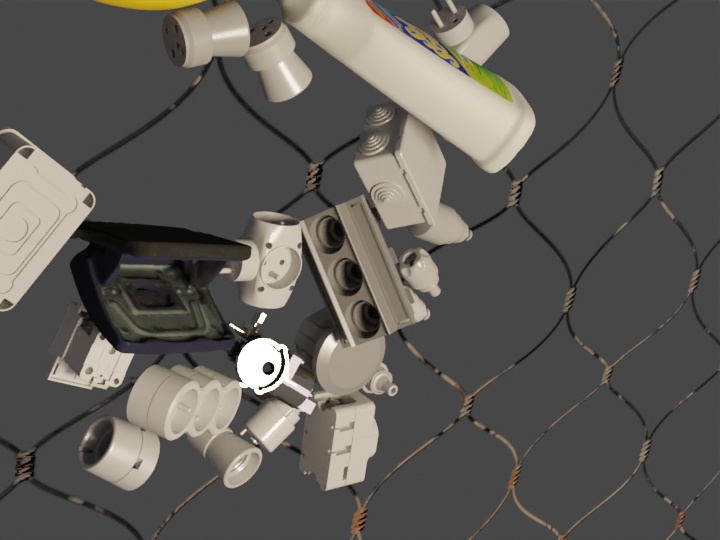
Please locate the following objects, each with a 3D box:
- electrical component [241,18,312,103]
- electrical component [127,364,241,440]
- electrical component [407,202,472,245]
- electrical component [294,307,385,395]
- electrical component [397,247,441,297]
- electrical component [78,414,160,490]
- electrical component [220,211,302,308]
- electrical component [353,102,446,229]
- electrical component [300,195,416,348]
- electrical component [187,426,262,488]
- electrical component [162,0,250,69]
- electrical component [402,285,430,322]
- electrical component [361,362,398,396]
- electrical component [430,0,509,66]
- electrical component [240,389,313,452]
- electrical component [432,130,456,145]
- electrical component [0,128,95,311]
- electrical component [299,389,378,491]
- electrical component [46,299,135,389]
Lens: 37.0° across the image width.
[{"bbox_3d":[-0.071,-0.173,0.884,0.045,0.045,0.055,-42,130,-15],"label":"electrical component"},{"bbox_3d":[-0.162,0.106,0.921,0.052,0.074,0.138,-69,163,1],"label":"electrical component"},{"bbox_3d":[0.082,-0.044,1.066,0.078,0.040,0.040,18,98,-41],"label":"electrical component"},{"bbox_3d":[-0.020,0.076,1.034,0.080,0.051,0.080,-17,120,-32],"label":"electrical component"},{"bbox_3d":[0.063,0.006,1.079,0.035,0.035,0.061,-49,133,-10],"label":"electrical component"},{"bbox_3d":[-0.208,0.155,0.921,0.047,0.055,0.055,35,87,-39],"label":"electrical component"},{"bbox_3d":[-0.095,-0.009,0.940,0.079,0.044,0.077,-1,111,-38],"label":"electrical component"},{"bbox_3d":[0.036,-0.097,0.975,0.099,0.048,0.099,-77,148,-43],"label":"electrical component"},{"bbox_3d":[0.000,0.000,0.974,0.063,0.079,0.121,-25,93,-59],"label":"electrical component"},{"bbox_3d":[-0.126,0.161,0.980,0.044,0.065,0.044,-34,145,-29],"label":"electrical component"},{"bbox_3d":[-0.120,-0.184,0.839,0.055,0.045,0.045,-20,121,-30],"label":"electrical component"},{"bbox_3d":[0.040,0.035,1.070,0.078,0.040,0.040,20,97,-42],"label":"electrical component"},{"bbox_3d":[0.015,0.107,1.069,0.035,0.061,0.035,-17,120,-32],"label":"electrical component"},{"bbox_3d":[0.089,-0.216,0.990,0.077,0.044,0.079,-48,131,-10],"label":"electrical component"},{"bbox_3d":[-0.077,0.138,1.025,0.078,0.040,0.040,-44,131,-14],"label":"electrical component"},{"bbox_3d":[0.084,-0.143,1.018,0.040,0.046,0.040,-17,120,-32],"label":"electrical component"},{"bbox_3d":[-0.262,-0.038,0.786,0.113,0.057,0.078,-53,132,-6],"label":"electrical component"},{"bbox_3d":[-0.020,0.167,1.077,0.056,0.050,0.089,-6,114,-36],"label":"electrical component"},{"bbox_3d":[-0.214,0.061,0.866,0.042,0.064,0.081,20,97,-41],"label":"electrical component"}]
